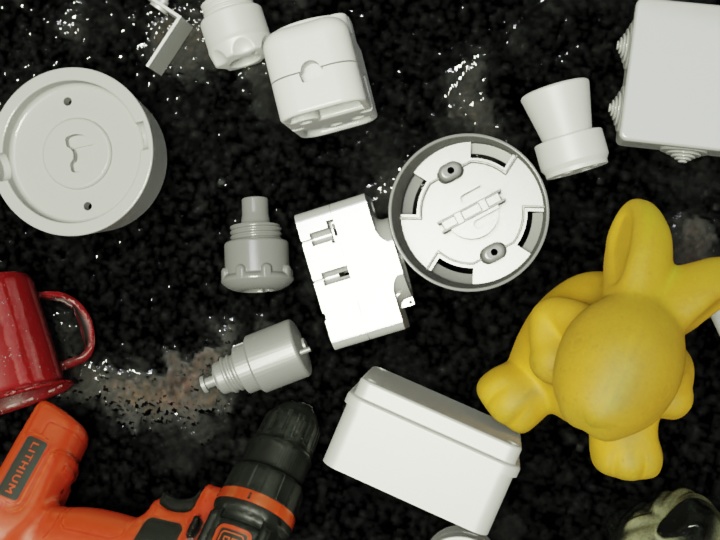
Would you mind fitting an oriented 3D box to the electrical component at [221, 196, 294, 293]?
[{"bbox_3d":[-0.068,-0.017,0.710,0.048,0.048,0.062,-4,83,6],"label":"electrical component"}]

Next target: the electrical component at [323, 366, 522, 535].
[{"bbox_3d":[0.042,0.111,0.678,0.113,0.078,0.057,23,95,6],"label":"electrical component"}]

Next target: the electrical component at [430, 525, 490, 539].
[{"bbox_3d":[0.064,0.193,0.690,0.055,0.047,0.055,0,89,7],"label":"electrical component"}]

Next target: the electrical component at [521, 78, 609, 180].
[{"bbox_3d":[0.131,-0.090,0.687,0.045,0.045,0.055,-15,88,6],"label":"electrical component"}]

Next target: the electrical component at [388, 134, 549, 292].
[{"bbox_3d":[0.070,-0.036,0.683,0.099,0.064,0.099,0,89,7],"label":"electrical component"}]

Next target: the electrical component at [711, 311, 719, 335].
[{"bbox_3d":[0.245,0.038,0.676,0.040,0.040,0.046,-26,80,6],"label":"electrical component"}]

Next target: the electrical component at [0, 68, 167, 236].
[{"bbox_3d":[-0.181,-0.075,0.715,0.108,0.060,0.108,0,89,7],"label":"electrical component"}]

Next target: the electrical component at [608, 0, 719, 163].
[{"bbox_3d":[0.210,-0.117,0.676,0.100,0.048,0.099,7,90,7],"label":"electrical component"}]

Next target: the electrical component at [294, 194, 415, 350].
[{"bbox_3d":[0.000,0.000,0.698,0.056,0.050,0.089,-17,87,6],"label":"electrical component"}]

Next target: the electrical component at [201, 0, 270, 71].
[{"bbox_3d":[-0.085,-0.167,0.714,0.043,0.043,0.062,-18,86,6],"label":"electrical component"}]

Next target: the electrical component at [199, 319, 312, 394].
[{"bbox_3d":[-0.068,0.062,0.710,0.078,0.040,0.040,-22,87,6],"label":"electrical component"}]

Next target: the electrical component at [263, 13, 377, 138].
[{"bbox_3d":[-0.025,-0.123,0.680,0.054,0.095,0.059,-14,88,6],"label":"electrical component"}]
